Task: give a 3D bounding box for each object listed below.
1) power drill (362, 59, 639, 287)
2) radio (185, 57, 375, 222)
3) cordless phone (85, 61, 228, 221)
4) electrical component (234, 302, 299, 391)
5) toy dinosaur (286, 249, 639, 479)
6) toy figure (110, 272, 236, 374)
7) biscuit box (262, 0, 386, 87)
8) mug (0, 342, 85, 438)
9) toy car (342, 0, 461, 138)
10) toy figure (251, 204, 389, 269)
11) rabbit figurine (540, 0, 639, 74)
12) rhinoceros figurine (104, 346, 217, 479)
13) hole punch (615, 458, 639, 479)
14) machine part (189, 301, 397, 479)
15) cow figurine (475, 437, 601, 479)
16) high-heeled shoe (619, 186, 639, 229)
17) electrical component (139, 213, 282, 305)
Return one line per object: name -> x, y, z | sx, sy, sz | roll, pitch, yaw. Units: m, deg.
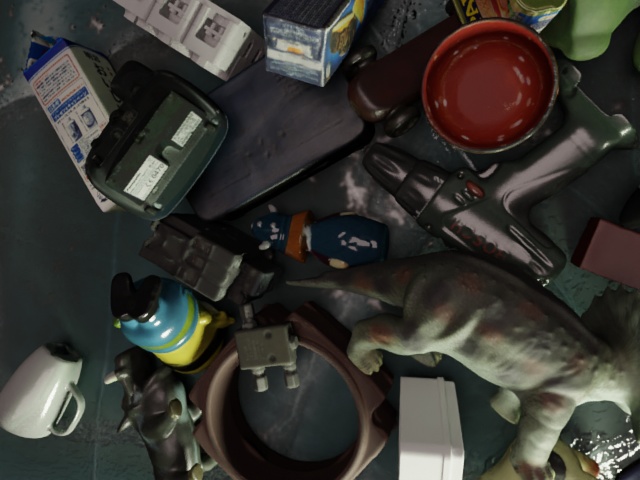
power drill -> 0.185, -0.077, 0.539 | 0.232, 0.086, 0.207 | 46, 99, 7
radio -> -0.060, -0.120, 0.606 | 0.230, 0.073, 0.131 | -28, 87, 16
cordless phone -> -0.200, -0.121, 0.574 | 0.184, 0.088, 0.146 | 37, 92, 36
electrical component -> -0.054, 0.108, 0.555 | 0.063, 0.021, 0.094 | -12, 89, 15
toy dinosaur -> 0.159, 0.080, 0.503 | 0.405, 0.131, 0.192 | 28, 114, 10
toy figure -> -0.168, 0.094, 0.597 | 0.082, 0.180, 0.089 | 29, 78, 22
biscuit box -> 0.016, -0.232, 0.522 | 0.063, 0.059, 0.203 | 20, 53, 13
mug -> -0.354, 0.195, 0.699 | 0.110, 0.080, 0.107 | 30, 92, 17
toy car -> 0.115, -0.182, 0.544 | 0.202, 0.053, 0.089 | -35, 83, -14
toy figure -> -0.002, -0.001, 0.603 | 0.155, 0.064, 0.057 | 6, 128, 17
rabbit figurine -> 0.290, -0.238, 0.481 | 0.170, 0.121, 0.159 | -18, 75, -2
rhinoceros figurine -> -0.195, 0.220, 0.667 | 0.112, 0.073, 0.190 | -24, 89, 26
hole punch -> 0.369, 0.263, 0.508 | 0.142, 0.092, 0.116 | -42, 86, 10
machine part -> -0.031, 0.187, 0.610 | 0.201, 0.087, 0.201 | 41, 102, 8
cow figurine -> 0.188, 0.277, 0.558 | 0.127, 0.085, 0.195 | 37, 104, 4
high-heeled shoe -> 0.355, -0.124, 0.478 | 0.249, 0.086, 0.145 | -33, 103, -2
electrical component -> -0.113, 0.020, 0.605 | 0.134, 0.115, 0.058 | 27, 102, 12
